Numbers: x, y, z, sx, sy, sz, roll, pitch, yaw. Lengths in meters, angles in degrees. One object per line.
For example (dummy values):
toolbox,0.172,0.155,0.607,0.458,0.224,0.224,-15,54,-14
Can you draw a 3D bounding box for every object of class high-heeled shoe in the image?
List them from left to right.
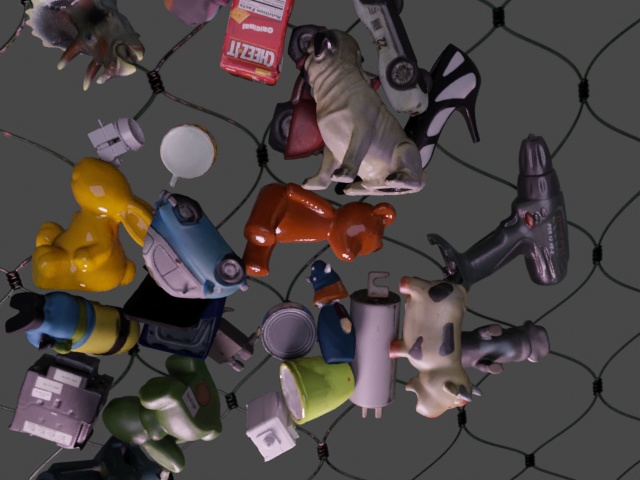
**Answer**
high-heeled shoe,0.115,-0.166,0.751,0.249,0.086,0.145,-23,99,-2

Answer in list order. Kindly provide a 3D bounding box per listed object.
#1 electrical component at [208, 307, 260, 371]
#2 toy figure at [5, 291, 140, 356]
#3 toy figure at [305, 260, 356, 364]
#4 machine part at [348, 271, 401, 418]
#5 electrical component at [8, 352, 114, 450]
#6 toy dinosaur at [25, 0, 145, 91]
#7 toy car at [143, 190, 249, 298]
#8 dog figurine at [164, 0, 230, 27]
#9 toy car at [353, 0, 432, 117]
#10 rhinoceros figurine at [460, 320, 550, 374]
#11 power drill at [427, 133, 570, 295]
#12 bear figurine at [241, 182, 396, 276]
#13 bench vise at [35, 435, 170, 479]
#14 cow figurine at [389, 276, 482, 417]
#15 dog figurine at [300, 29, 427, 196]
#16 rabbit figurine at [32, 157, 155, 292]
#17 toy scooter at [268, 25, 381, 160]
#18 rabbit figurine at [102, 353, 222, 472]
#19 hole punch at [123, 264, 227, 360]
electrical component,-0.141,0.147,0.817,0.102,0.045,0.078,36,126,-11
toy figure,-0.324,0.116,0.724,0.089,0.180,0.082,11,75,25
toy figure,0.016,0.104,0.797,0.064,0.057,0.154,-17,68,20
machine part,0.081,0.165,0.827,0.079,0.079,0.243,-1,105,-6
electrical component,-0.379,0.231,0.798,0.115,0.058,0.134,23,101,-9
toy dinosaur,-0.317,-0.369,0.633,0.192,0.131,0.404,-33,99,2
toy car,-0.170,0.020,0.686,0.103,0.109,0.161,-41,114,-12
dog figurine,-0.128,-0.352,0.595,0.108,0.219,0.191,11,144,-15
toy car,0.092,-0.258,0.701,0.056,0.073,0.201,-21,85,28
rhinoceros figurine,0.258,0.169,0.835,0.190,0.112,0.073,-9,77,9
power drill,0.270,-0.018,0.808,0.207,0.086,0.231,-27,108,-7
bear figurine,-0.001,-0.006,0.750,0.196,0.132,0.120,18,143,-3
bench vise,-0.279,0.389,0.756,0.129,0.241,0.223,-45,147,-2
cow figurine,0.169,0.153,0.768,0.127,0.085,0.194,6,84,32
dog figurine,0.061,-0.156,0.667,0.172,0.121,0.190,6,85,-39
rabbit figurine,-0.292,-0.021,0.715,0.162,0.122,0.173,10,103,-15
toy scooter,0.009,-0.190,0.733,0.135,0.075,0.183,13,98,-11
rabbit figurine,-0.239,0.261,0.814,0.170,0.121,0.159,-19,114,18
hole punch,-0.197,0.099,0.758,0.142,0.116,0.092,8,133,15
